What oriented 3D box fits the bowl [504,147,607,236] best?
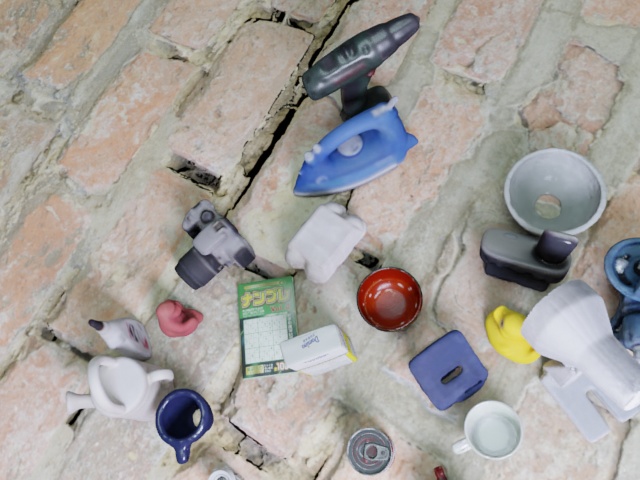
[{"bbox_3d":[0.403,-0.072,1.000,0.167,0.075,0.167,-4,69,10],"label":"bowl"}]

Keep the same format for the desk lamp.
[{"bbox_3d":[0.390,0.177,0.834,0.118,0.214,0.203,-34,67,-2],"label":"desk lamp"}]

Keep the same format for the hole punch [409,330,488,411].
[{"bbox_3d":[0.209,0.211,0.924,0.108,0.091,0.101,-35,67,-3],"label":"hole punch"}]

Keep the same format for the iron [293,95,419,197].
[{"bbox_3d":[0.050,-0.174,1.070,0.258,0.142,0.118,-30,67,-1],"label":"iron"}]

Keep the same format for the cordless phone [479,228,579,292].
[{"bbox_3d":[0.336,0.007,0.924,0.147,0.185,0.094,13,73,16],"label":"cordless phone"}]

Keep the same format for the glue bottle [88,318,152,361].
[{"bbox_3d":[-0.355,0.165,1.006,0.037,0.173,0.078,-30,67,-1],"label":"glue bottle"}]

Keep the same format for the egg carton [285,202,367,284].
[{"bbox_3d":[0.010,0.004,1.051,0.107,0.069,0.150,35,80,20],"label":"egg carton"}]

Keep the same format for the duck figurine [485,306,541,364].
[{"bbox_3d":[0.317,0.149,0.928,0.077,0.086,0.104,-37,67,-4],"label":"duck figurine"}]

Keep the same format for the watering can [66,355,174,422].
[{"bbox_3d":[-0.337,0.252,0.959,0.173,0.194,0.100,-39,67,-5],"label":"watering can"}]

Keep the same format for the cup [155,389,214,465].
[{"bbox_3d":[-0.217,0.315,0.966,0.091,0.095,0.118,-8,68,8],"label":"cup"}]

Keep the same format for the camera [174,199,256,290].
[{"bbox_3d":[-0.217,0.014,1.075,0.137,0.101,0.143,-44,68,-7],"label":"camera"}]

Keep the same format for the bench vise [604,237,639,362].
[{"bbox_3d":[0.501,0.074,0.848,0.121,0.220,0.207,-10,68,8],"label":"bench vise"}]

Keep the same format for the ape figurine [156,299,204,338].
[{"bbox_3d":[-0.266,0.138,1.043,0.076,0.092,0.077,-33,67,-2],"label":"ape figurine"}]

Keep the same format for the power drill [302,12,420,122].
[{"bbox_3d":[0.084,-0.309,1.077,0.229,0.209,0.075,-25,67,1],"label":"power drill"}]
